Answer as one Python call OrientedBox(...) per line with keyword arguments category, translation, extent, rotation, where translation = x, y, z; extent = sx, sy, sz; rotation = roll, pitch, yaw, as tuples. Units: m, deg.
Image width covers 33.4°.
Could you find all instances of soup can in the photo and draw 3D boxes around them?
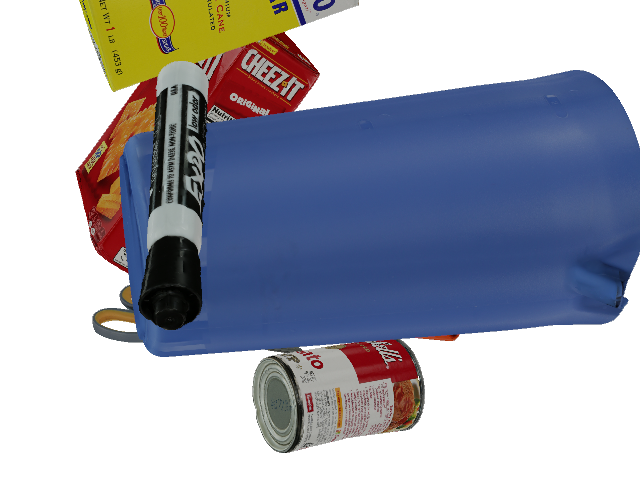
OrientedBox(category="soup can", translation=(0.012, 0.107, 0.745), extent=(0.102, 0.068, 0.069), rotation=(-5, 3, -30))

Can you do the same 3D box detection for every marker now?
OrientedBox(category="marker", translation=(-0.047, -0.018, 0.352), extent=(0.020, 0.020, 0.121), rotation=(0, 43, -5))

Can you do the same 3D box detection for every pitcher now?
OrientedBox(category="pitcher", translation=(0.024, -0.015, 0.542), extent=(0.242, 0.145, 0.149), rotation=(-6, -9, -13))

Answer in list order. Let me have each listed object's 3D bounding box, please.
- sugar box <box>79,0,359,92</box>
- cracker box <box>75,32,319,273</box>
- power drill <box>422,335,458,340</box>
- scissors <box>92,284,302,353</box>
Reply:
OrientedBox(category="sugar box", translation=(-0.061, -0.164, 0.665), extent=(0.176, 0.048, 0.093), rotation=(-20, -35, -11))
OrientedBox(category="cracker box", translation=(-0.109, -0.092, 0.866), extent=(0.072, 0.214, 0.164), rotation=(31, 14, -29))
OrientedBox(category="power drill", translation=(0.096, -0.008, 0.935), extent=(0.184, 0.188, 0.057), rotation=(6, 18, 4))
OrientedBox(category="scissors", translation=(-0.118, 0.076, 1.039), extent=(0.201, 0.016, 0.096), rotation=(3, 32, -2))
